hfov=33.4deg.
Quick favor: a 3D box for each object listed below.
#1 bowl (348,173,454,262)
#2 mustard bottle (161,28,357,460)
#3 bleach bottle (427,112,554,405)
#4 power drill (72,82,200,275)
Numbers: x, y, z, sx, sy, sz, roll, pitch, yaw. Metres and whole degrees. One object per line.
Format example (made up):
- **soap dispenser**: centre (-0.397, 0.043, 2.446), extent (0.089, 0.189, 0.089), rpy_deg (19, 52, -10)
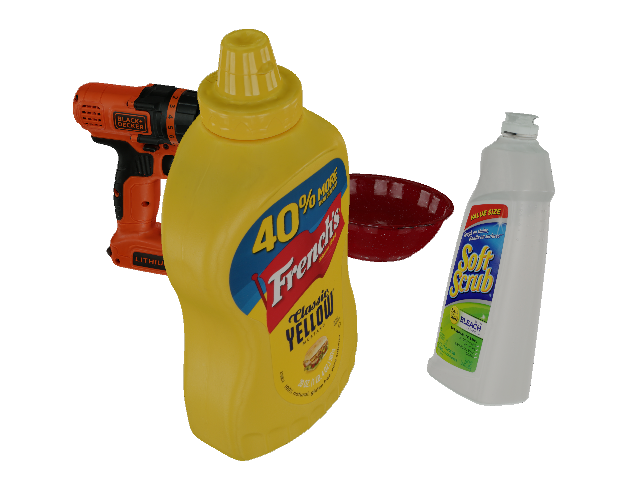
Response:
- **bowl**: centre (0.057, -0.020, 1.119), extent (0.162, 0.055, 0.162), rpy_deg (4, 21, -2)
- **mustard bottle**: centre (-0.025, 0.000, 0.458), extent (0.058, 0.192, 0.096), rpy_deg (25, 46, 31)
- **bleach bottle**: centre (0.155, 0.012, 0.943), extent (0.068, 0.251, 0.103), rpy_deg (-1, 14, -27)
- **power drill**: centre (-0.140, -0.057, 1.017), extent (0.185, 0.188, 0.057), rpy_deg (10, 30, 16)
